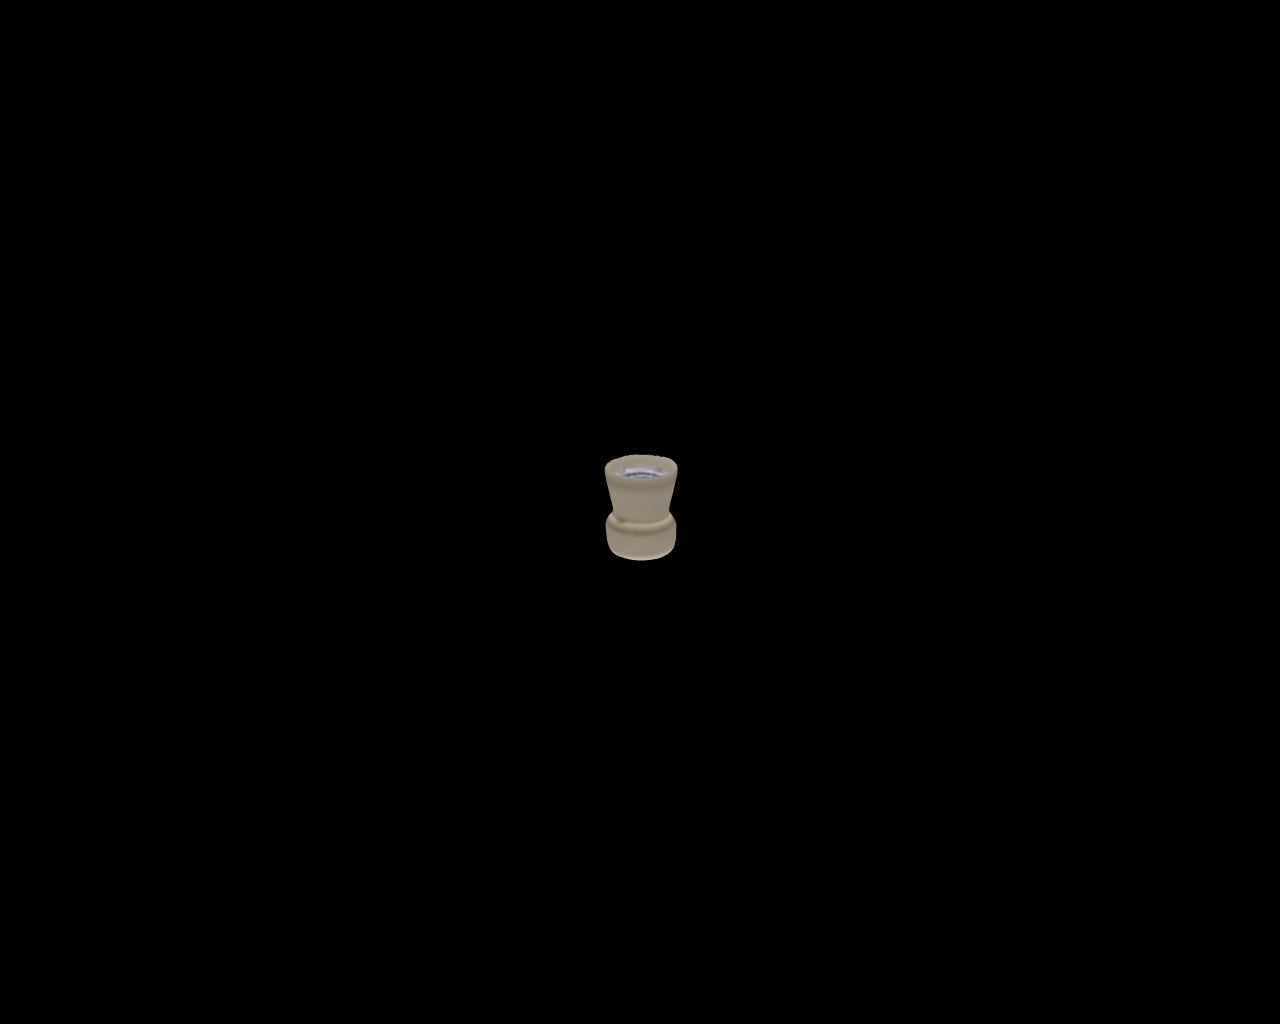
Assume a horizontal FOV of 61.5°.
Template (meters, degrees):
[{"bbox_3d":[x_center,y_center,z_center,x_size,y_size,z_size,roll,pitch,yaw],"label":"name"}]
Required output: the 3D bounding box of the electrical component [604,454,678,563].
[{"bbox_3d":[0.001,-0.003,0.650,0.045,0.055,0.045,0,22,0],"label":"electrical component"}]
